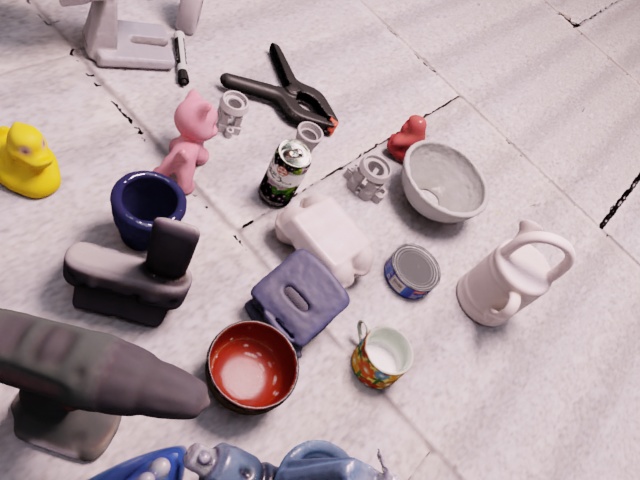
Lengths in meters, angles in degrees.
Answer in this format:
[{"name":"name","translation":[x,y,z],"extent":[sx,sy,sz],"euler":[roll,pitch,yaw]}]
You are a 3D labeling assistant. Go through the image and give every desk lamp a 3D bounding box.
[{"name":"desk lamp","translation":[-0.311,-0.373,0.854],"extent":[0.204,0.213,0.118],"euler":[-6,61,-29]}]

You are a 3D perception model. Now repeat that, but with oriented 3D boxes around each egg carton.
[{"name":"egg carton","translation":[0.008,0.003,0.844],"extent":[0.107,0.069,0.150],"euler":[-33,76,-38]}]

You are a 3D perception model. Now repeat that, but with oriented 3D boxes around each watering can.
[{"name":"watering can","translation":[0.303,0.042,0.878],"extent":[0.101,0.194,0.173],"euler":[12,54,-18]}]

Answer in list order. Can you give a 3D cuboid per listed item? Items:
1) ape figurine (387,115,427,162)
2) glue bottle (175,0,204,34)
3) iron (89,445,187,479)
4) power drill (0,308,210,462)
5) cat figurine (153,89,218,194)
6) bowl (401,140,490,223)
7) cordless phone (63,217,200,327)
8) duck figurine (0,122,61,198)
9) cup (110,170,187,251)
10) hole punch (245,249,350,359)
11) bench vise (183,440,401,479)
[{"name":"ape figurine","translation":[0.162,-0.189,1.034],"extent":[0.078,0.092,0.076],"euler":[-20,68,-34]},{"name":"glue bottle","translation":[-0.209,-0.441,0.975],"extent":[0.037,0.173,0.078],"euler":[17,53,-14]},{"name":"iron","translation":[-0.203,0.269,0.516],"extent":[0.118,0.141,0.259],"euler":[41,51,6]},{"name":"power drill","translation":[-0.231,0.142,0.546],"extent":[0.230,0.208,0.075],"euler":[23,51,-10]},{"name":"cat figurine","translation":[-0.186,-0.150,0.824],"extent":[0.067,0.117,0.128],"euler":[21,52,-11]},{"name":"bowl","translation":[0.205,-0.090,0.998],"extent":[0.168,0.074,0.167],"euler":[13,54,-18]},{"name":"cordless phone","translation":[-0.212,0.015,0.656],"extent":[0.148,0.185,0.094],"euler":[13,54,-17]},{"name":"duck figurine","translation":[-0.377,-0.115,0.730],"extent":[0.104,0.086,0.078],"euler":[44,51,8]},{"name":"cup","translation":[-0.218,-0.017,0.734],"extent":[0.092,0.095,0.117],"euler":[-20,68,-34]},{"name":"hole punch","translation":[-0.030,0.084,0.758],"extent":[0.108,0.091,0.101],"euler":[46,51,9]},{"name":"bench vise","translation":[-0.027,0.254,0.560],"extent":[0.208,0.219,0.121],"euler":[10,55,-19]}]
